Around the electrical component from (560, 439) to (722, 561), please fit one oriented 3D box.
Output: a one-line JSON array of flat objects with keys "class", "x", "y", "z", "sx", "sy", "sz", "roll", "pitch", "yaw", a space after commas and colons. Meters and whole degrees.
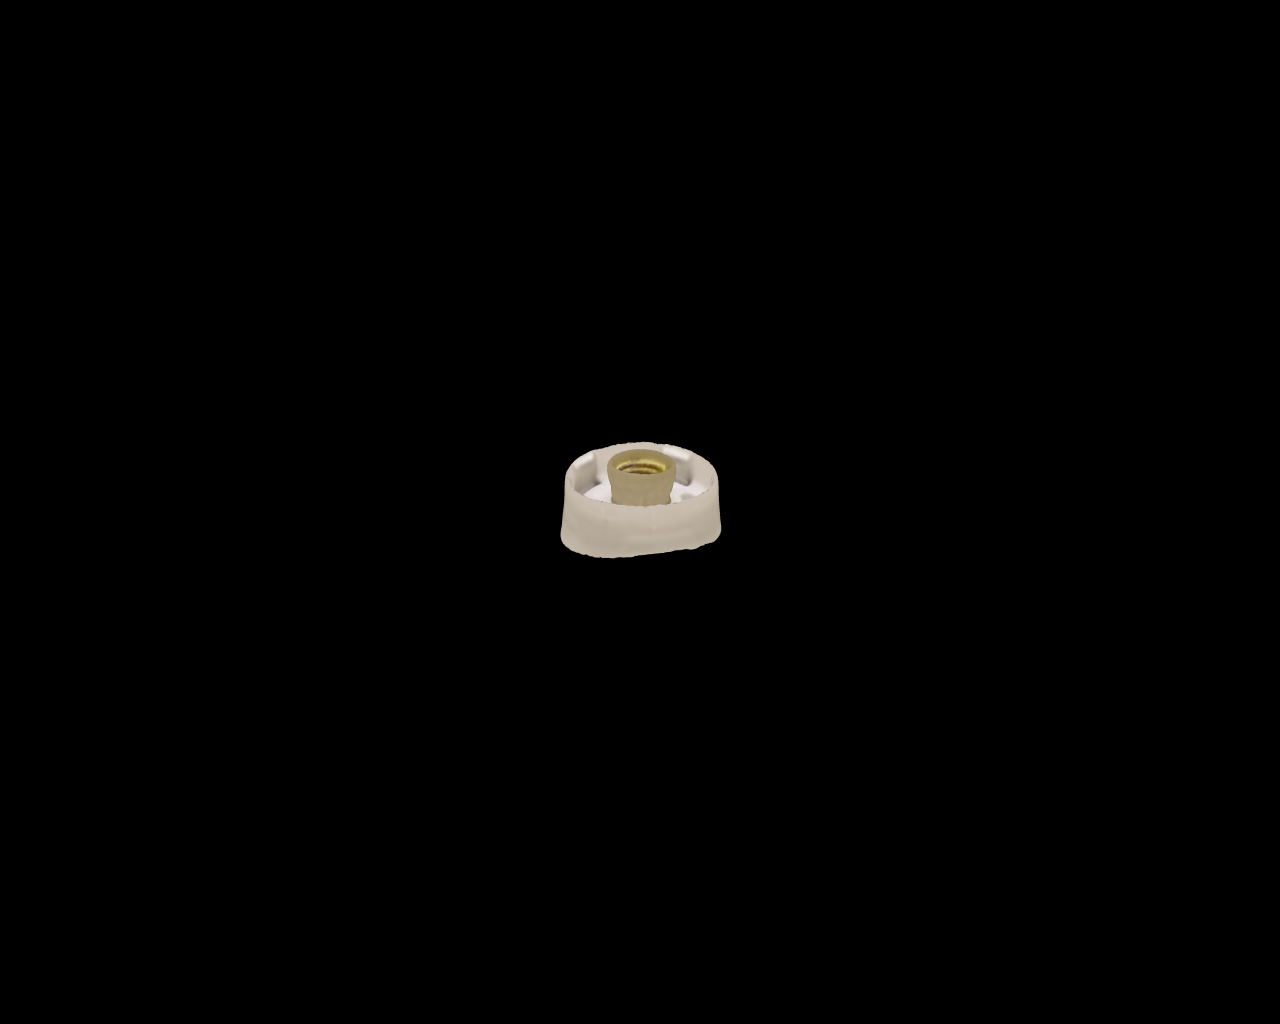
[{"class": "electrical component", "x": 0.001, "y": -0.003, "z": 0.650, "sx": 0.099, "sy": 0.064, "sz": 0.099, "roll": 0, "pitch": 28, "yaw": 0}]
